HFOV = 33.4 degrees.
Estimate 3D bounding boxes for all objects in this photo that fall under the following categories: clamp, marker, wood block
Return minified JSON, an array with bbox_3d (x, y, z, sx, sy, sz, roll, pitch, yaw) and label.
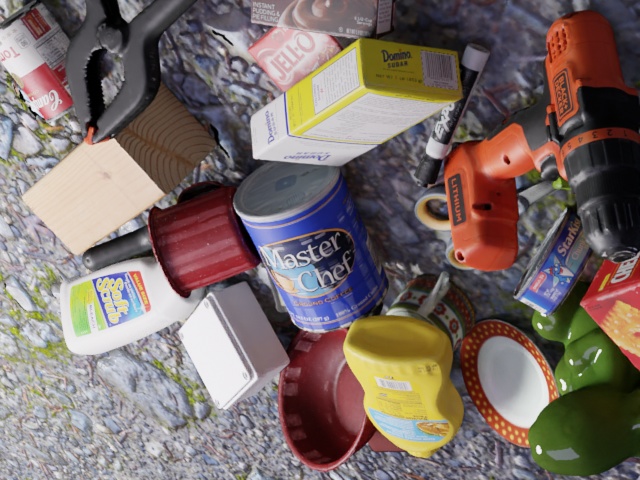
[{"bbox_3d":[-0.181,-0.187,0.933,0.165,0.036,0.210,31,113,15],"label":"clamp"},{"bbox_3d":[-0.166,-0.007,1.109,0.172,0.120,0.039,-25,93,45],"label":"clamp"},{"bbox_3d":[0.102,-0.095,0.837,0.020,0.020,0.121,27,116,13],"label":"marker"},{"bbox_3d":[-0.210,-0.070,1.093,0.091,0.090,0.207,49,141,-13],"label":"wood block"}]

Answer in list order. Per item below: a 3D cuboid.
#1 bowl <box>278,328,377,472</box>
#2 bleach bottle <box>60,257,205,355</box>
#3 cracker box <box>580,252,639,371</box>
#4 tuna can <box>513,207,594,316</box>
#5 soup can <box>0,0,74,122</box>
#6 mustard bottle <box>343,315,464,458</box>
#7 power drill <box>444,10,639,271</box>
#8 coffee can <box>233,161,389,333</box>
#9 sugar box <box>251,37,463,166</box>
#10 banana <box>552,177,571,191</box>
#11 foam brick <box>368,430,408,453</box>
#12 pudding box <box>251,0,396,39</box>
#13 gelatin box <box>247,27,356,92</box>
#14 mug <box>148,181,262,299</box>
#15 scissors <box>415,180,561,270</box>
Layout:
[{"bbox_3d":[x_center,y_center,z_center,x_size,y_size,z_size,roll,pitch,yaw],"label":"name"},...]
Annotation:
[{"bbox_3d":[0.021,0.164,1.138,0.055,0.162,0.162,7,159,-36],"label":"bowl"},{"bbox_3d":[-0.209,0.060,1.232,0.251,0.067,0.102,-24,68,44],"label":"bleach bottle"},{"bbox_3d":[0.300,0.059,0.760,0.213,0.164,0.072,47,144,-12],"label":"cracker box"},{"bbox_3d":[0.193,0.018,0.867,0.034,0.086,0.086,30,142,6],"label":"tuna can"},{"bbox_3d":[-0.272,-0.176,1.050,0.069,0.068,0.102,-12,120,45],"label":"soup can"},{"bbox_3d":[0.087,0.151,1.018,0.096,0.058,0.191,5,139,21],"label":"mustard bottle"},{"bbox_3d":[0.162,-0.045,0.773,0.057,0.184,0.188,9,154,-22],"label":"power drill"},{"bbox_3d":[-0.007,0.001,0.994,0.103,0.102,0.140,2,131,37],"label":"coffee can"},{"bbox_3d":[0.024,-0.106,0.854,0.177,0.093,0.048,-20,71,56],"label":"sugar box"},{"bbox_3d":[0.253,0.024,0.822,0.198,0.069,0.037,56,153,8],"label":"banana"},{"bbox_3d":[0.088,0.196,1.161,0.078,0.053,0.051,-11,122,43],"label":"foam brick"},{"bbox_3d":[0.003,-0.204,0.804,0.114,0.039,0.090,13,115,24],"label":"pudding box"},{"bbox_3d":[-0.009,-0.156,0.892,0.073,0.030,0.089,49,141,-13],"label":"gelatin box"},{"bbox_3d":[-0.107,-0.010,1.015,0.081,0.117,0.093,-20,137,9],"label":"mug"},{"bbox_3d":[0.147,-0.039,0.900,0.096,0.016,0.202,36,142,2],"label":"scissors"}]
